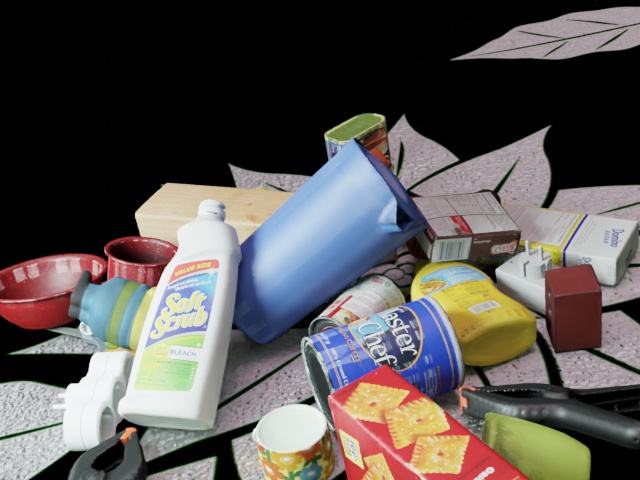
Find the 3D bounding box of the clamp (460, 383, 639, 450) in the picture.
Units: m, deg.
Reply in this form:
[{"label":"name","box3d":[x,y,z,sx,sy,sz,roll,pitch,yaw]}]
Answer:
[{"label":"clamp","box3d":[0.240,0.160,1.031,0.210,0.036,0.164,0,6,35]}]

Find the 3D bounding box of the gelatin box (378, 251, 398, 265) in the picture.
[{"label":"gelatin box","box3d":[0.053,0.003,1.384,0.073,0.030,0.089,-15,33,-8]}]

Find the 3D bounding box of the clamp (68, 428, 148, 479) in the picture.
[{"label":"clamp","box3d":[-0.230,0.248,1.045,0.120,0.039,0.171,3,27,11]}]

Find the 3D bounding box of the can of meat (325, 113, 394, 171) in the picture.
[{"label":"can of meat","box3d":[0.057,-0.128,1.553,0.101,0.084,0.058,-32,37,-33]}]

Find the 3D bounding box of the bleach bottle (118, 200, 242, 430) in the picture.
[{"label":"bleach bottle","box3d":[-0.144,0.075,1.157,0.103,0.068,0.251,2,67,14]}]

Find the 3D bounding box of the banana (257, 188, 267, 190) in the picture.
[{"label":"banana","box3d":[-0.030,-0.038,1.478,0.198,0.037,0.069,14,21,34]}]

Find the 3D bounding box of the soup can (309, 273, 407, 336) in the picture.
[{"label":"soup can","box3d":[0.044,0.090,1.200,0.069,0.068,0.102,14,37,35]}]

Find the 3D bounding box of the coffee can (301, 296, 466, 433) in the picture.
[{"label":"coffee can","box3d":[0.064,0.127,1.096,0.140,0.103,0.103,-18,31,-13]}]

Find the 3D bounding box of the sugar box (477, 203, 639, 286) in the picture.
[{"label":"sugar box","box3d":[0.288,0.003,1.297,0.176,0.048,0.093,13,37,29]}]

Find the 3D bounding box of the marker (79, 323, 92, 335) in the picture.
[{"label":"marker","box3d":[-0.274,0.086,1.334,0.020,0.020,0.121,-6,19,8]}]

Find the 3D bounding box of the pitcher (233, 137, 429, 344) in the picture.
[{"label":"pitcher","box3d":[-0.008,0.002,1.228,0.243,0.145,0.149,-40,-12,10]}]

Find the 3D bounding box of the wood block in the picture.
[{"label":"wood block","box3d":[-0.126,-0.012,1.403,0.206,0.091,0.090,5,33,25]}]

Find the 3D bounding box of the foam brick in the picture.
[{"label":"foam brick","box3d":[0.272,0.074,1.148,0.051,0.078,0.053,-6,30,4]}]

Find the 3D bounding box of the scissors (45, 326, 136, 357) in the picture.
[{"label":"scissors","box3d":[-0.277,0.128,1.286,0.202,0.016,0.096,-1,31,16]}]

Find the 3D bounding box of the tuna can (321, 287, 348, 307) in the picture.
[{"label":"tuna can","box3d":[-0.006,0.048,1.321,0.086,0.034,0.086,-8,30,4]}]

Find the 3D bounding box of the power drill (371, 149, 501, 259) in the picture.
[{"label":"power drill","box3d":[0.123,-0.054,1.390,0.188,0.057,0.184,28,35,29]}]

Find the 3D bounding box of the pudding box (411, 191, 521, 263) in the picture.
[{"label":"pudding box","box3d":[0.169,-0.017,1.265,0.113,0.039,0.090,-4,35,-18]}]

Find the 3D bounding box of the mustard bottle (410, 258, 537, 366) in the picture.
[{"label":"mustard bottle","box3d":[0.157,0.069,1.209,0.096,0.058,0.192,-16,30,-16]}]

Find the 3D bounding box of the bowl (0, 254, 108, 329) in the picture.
[{"label":"bowl","box3d":[-0.344,0.070,1.351,0.162,0.055,0.162,-7,19,2]}]

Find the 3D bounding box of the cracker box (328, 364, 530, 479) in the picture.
[{"label":"cracker box","box3d":[0.099,0.223,0.861,0.072,0.164,0.214,-26,33,-20]}]

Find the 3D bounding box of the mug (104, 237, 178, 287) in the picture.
[{"label":"mug","box3d":[-0.211,0.048,1.325,0.117,0.081,0.093,-8,25,-35]}]
